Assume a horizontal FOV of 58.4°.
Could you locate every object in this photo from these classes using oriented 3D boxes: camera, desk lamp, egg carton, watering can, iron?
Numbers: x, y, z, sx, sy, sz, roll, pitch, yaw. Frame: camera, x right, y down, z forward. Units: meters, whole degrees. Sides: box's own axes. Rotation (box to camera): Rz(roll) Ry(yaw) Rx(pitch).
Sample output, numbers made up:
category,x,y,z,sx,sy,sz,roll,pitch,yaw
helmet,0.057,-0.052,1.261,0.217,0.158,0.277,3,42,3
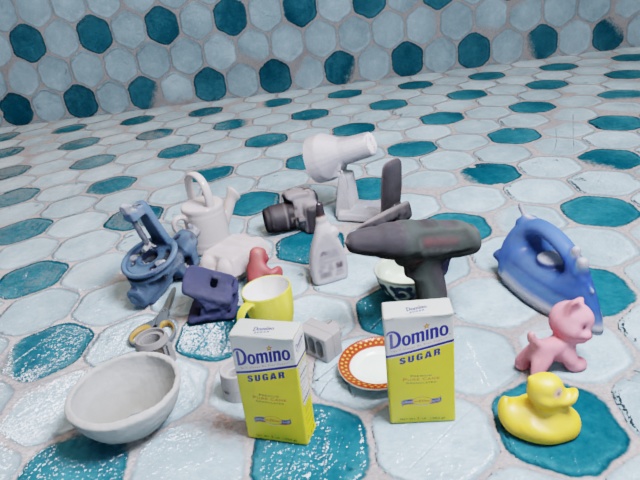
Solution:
category,x,y,z,sx,sy,sz,roll,pitch,yaw
camera,-0.075,-0.077,1.408,0.137,0.101,0.143,-14,27,-12
desk lamp,0.070,-0.162,1.412,0.202,0.214,0.118,5,29,25
egg carton,-0.182,0.042,1.235,0.107,0.069,0.151,11,32,33
watering can,-0.269,-0.072,1.346,0.100,0.194,0.173,7,30,28
iron,0.409,0.039,0.999,0.119,0.142,0.257,-13,27,-11

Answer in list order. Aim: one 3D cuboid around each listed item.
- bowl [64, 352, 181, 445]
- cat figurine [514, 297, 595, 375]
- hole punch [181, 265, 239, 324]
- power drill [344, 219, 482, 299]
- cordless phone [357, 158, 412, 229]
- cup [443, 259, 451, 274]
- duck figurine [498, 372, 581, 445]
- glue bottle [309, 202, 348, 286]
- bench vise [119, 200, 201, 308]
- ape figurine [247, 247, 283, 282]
category,x,y,z,sx,sy,sz,roll,pitch,yaw
bowl,-0.282,0.245,0.849,0.167,0.075,0.167,-6,26,3
cat figurine,0.352,0.137,0.844,0.128,0.118,0.067,-17,28,-19
hole punch,-0.209,0.097,1.106,0.101,0.091,0.108,-8,26,-1
power drill,0.159,0.058,0.952,0.230,0.209,0.075,-14,27,-13
cordless phone,0.133,-0.081,1.265,0.093,0.185,0.148,18,37,42
cup,0.213,0.025,1.132,0.117,0.095,0.091,-5,27,6
duck figurine,0.287,0.211,0.749,0.104,0.086,0.077,1,28,18
glue bottle,0.010,0.004,1.141,0.078,0.173,0.037,-14,27,-13
bench vise,-0.341,0.002,1.187,0.121,0.220,0.207,-1,27,14
ape figurine,-0.120,0.056,1.164,0.077,0.092,0.076,16,35,39
